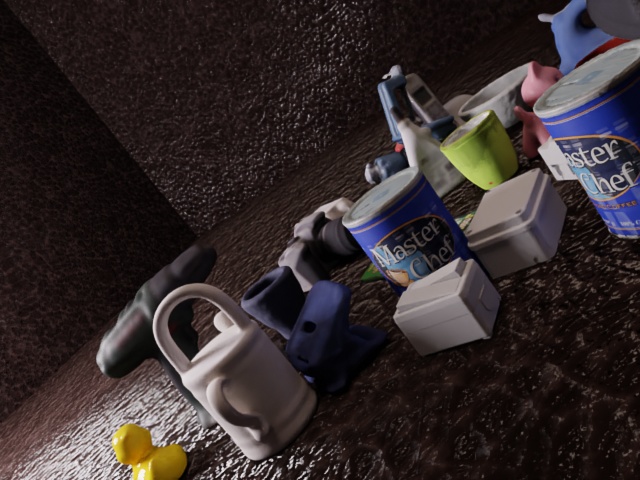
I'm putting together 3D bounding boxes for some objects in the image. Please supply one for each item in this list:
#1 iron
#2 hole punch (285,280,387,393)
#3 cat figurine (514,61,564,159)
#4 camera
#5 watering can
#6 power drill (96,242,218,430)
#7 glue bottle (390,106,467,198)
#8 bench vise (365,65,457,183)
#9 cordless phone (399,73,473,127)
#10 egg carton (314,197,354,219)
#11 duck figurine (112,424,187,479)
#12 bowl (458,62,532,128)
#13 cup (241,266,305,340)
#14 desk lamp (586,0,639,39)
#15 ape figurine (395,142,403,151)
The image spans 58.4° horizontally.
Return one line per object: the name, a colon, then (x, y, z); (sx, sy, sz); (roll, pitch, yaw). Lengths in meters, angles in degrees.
iron: (0.502, -0.380, 0.946); (0.257, 0.141, 0.119); (-28, 15, 36)
hole punch: (0.005, 0.108, 0.655); (0.101, 0.091, 0.108); (-41, 13, -18)
cat figurine: (0.324, -0.201, 0.838); (0.128, 0.118, 0.067); (-44, 14, -28)
camera: (0.009, 0.004, 1.015); (0.136, 0.101, 0.143); (-23, 19, 50)
watering can: (-0.100, 0.131, 0.622); (0.101, 0.194, 0.172); (-40, 12, -14)
power drill: (-0.175, 0.140, 0.768); (0.229, 0.208, 0.075); (-35, 12, 12)
glue bottle: (0.172, -0.154, 0.967); (0.078, 0.173, 0.037); (-36, 12, 4)
bench vise: (0.161, -0.201, 1.064); (0.208, 0.220, 0.121); (-43, 13, -26)
cordless phone: (0.255, -0.279, 1.174); (0.148, 0.185, 0.094); (-42, 13, -21)
egg carton: (0.018, -0.029, 1.191); (0.107, 0.069, 0.150); (-44, 14, -29)
duck figurine: (-0.219, 0.268, 0.712); (0.078, 0.086, 0.104); (-44, 14, -29)
bowl: (0.350, -0.257, 1.083); (0.167, 0.075, 0.167); (-35, 12, 9)
cup: (-0.062, 0.102, 0.862); (0.092, 0.095, 0.117); (-44, 14, -29)
desk lamp: (0.409, -0.287, 0.684); (0.117, 0.214, 0.203); (-26, 16, 41)
ape figurine: (0.186, -0.165, 1.165); (0.076, 0.092, 0.077); (-41, 13, -17)
